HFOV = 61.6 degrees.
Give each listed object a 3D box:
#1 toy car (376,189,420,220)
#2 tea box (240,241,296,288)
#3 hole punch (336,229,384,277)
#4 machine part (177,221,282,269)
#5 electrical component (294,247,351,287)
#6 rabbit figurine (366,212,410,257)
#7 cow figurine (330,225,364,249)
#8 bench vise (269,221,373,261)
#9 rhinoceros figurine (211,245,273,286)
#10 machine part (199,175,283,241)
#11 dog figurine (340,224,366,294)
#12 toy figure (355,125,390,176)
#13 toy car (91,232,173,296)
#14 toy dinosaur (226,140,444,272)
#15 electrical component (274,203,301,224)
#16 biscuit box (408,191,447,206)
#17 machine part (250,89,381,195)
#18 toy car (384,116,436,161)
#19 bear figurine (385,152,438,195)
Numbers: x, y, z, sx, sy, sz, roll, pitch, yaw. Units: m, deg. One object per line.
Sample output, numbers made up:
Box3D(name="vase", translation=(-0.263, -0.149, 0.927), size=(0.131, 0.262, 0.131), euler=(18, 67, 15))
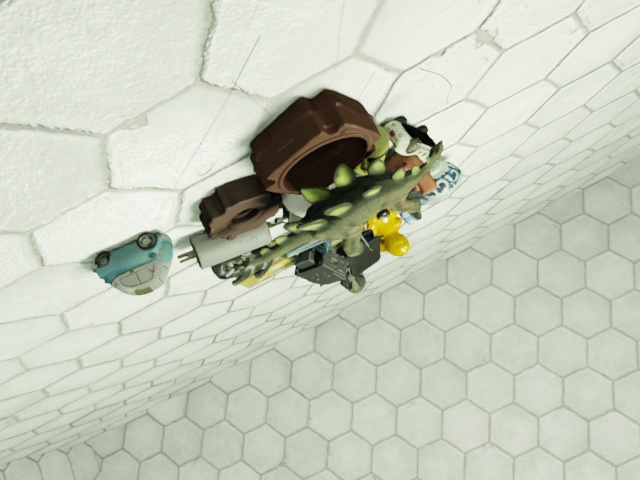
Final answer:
Box3D(name="toy car", translation=(0.201, -0.130, 1.395), size=(0.202, 0.089, 0.053), euler=(-39, 157, 32))
Box3D(name="tea box", translation=(-0.150, 0.063, 1.484), size=(0.170, 0.068, 0.098), euler=(-26, 164, 2))
Box3D(name="hole punch", translation=(0.106, 0.023, 1.529), size=(0.142, 0.092, 0.115), euler=(-29, 145, -16))
Box3D(name="machine part", translation=(-0.198, 0.001, 1.197), size=(0.243, 0.079, 0.079), euler=(-21, 163, -16))
Box3D(name="electrical component", translation=(-0.002, 0.070, 1.437), size=(0.134, 0.058, 0.115), euler=(28, 143, -34))
Box3D(name="rabbit figurine", translation=(0.199, -0.020, 1.590), size=(0.122, 0.173, 0.162), euler=(-25, 160, -20))
Box3D(name="cow figurine", translation=(0.014, -0.005, 1.503), size=(0.195, 0.085, 0.127), euler=(-35, 169, 34))
Box3D(name="bench vise", translation=(-0.007, -0.014, 1.307), size=(0.241, 0.128, 0.224), euler=(-28, -161, -18))
Box3D(name="rhinoceros figurine", translation=(-0.190, 0.058, 1.322), size=(0.190, 0.073, 0.112), euler=(-10, 160, -49))
Box3D(name="machine part", translation=(-0.160, -0.064, 1.093), size=(0.179, 0.056, 0.179), euler=(-25, 164, -8))
Box3D(name="dog figurine", translation=(0.111, 0.051, 1.640), size=(0.121, 0.190, 0.172), euler=(-17, 160, -31))
Box3D(name="toy figure", translation=(0.099, -0.172, 1.120), size=(0.089, 0.082, 0.180), euler=(-43, 159, -10))
Box3D(name="toy car", translation=(-0.362, 0.058, 1.073), size=(0.162, 0.103, 0.109), euler=(-24, 163, -15))
Box3D(name="toy dinosaur", translation=(0.038, -0.053, 1.041), size=(0.471, 0.105, 0.198), euler=(-36, 149, 12))
Box3D(name="electrical component", translation=(-0.055, -0.073, 1.213), size=(0.045, 0.078, 0.102), euler=(9, -174, 42))
Box3D(name="biscuit box", translation=(0.287, -0.136, 1.563), size=(0.202, 0.063, 0.059), euler=(-10, 158, -43))
Box3D(name="machine part", translation=(-0.007, -0.165, 0.962), size=(0.201, 0.087, 0.201), euler=(-36, 163, 28))
Box3D(name="toy car", translation=(0.202, -0.214, 1.159), size=(0.056, 0.073, 0.201), euler=(-39, 160, 27))
Box3D(name="bear figurine", translation=(0.154, -0.129, 1.259), size=(0.196, 0.132, 0.120), euler=(-34, -169, 2))
